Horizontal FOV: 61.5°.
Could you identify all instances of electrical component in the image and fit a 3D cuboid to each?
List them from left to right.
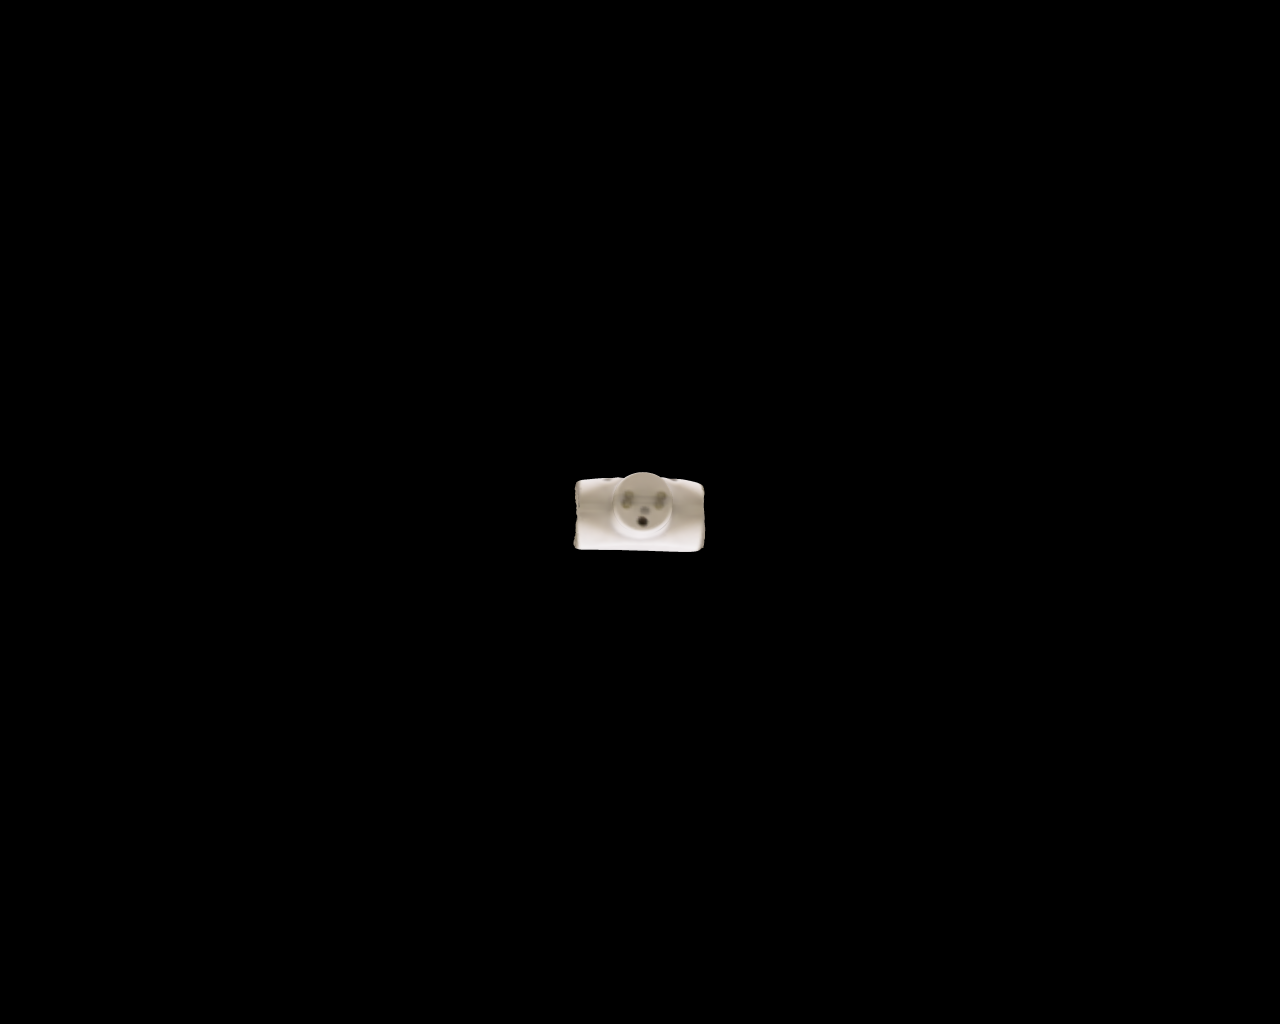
[{"bbox_3d":[0.001,-0.003,0.650,0.077,0.044,0.079,1,-15,-5],"label":"electrical component"}]
